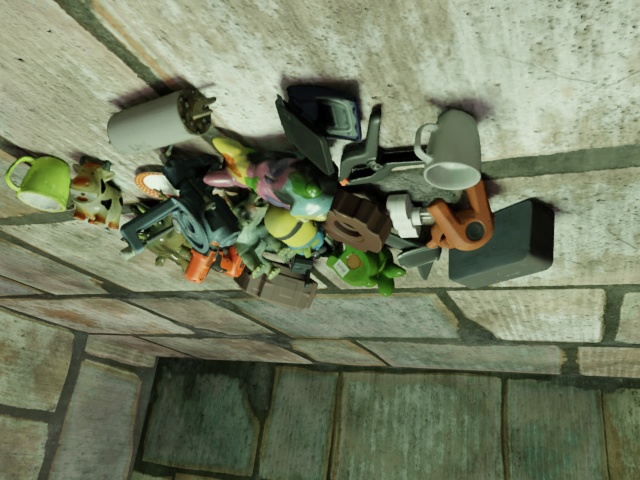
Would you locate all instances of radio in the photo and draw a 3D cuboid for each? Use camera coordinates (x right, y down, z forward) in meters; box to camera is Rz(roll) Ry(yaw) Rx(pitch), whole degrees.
[{"bbox_3d":[0.368,0.016,1.110,0.073,0.131,0.229,20,155,-24],"label":"radio"}]

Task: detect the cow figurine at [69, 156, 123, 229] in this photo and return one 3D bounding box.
[{"bbox_3d":[-0.473,-0.097,1.143,0.085,0.127,0.195,9,172,-3],"label":"cow figurine"}]

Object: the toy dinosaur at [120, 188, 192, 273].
[{"bbox_3d":[-0.375,-0.014,1.310,0.198,0.105,0.471,18,153,-19],"label":"toy dinosaur"}]

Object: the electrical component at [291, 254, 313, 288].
[{"bbox_3d":[-0.046,0.060,1.367,0.048,0.119,0.075,10,160,-8],"label":"electrical component"}]

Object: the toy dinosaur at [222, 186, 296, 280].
[{"bbox_3d":[-0.154,-0.010,1.229,0.192,0.131,0.404,50,172,7],"label":"toy dinosaur"}]

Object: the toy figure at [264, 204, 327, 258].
[{"bbox_3d":[-0.045,-0.019,1.075,0.082,0.089,0.180,29,166,29],"label":"toy figure"}]

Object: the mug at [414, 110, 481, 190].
[{"bbox_3d":[0.191,-0.143,0.810,0.109,0.107,0.081,17,156,-14],"label":"mug"}]

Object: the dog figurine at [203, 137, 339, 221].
[{"bbox_3d":[-0.089,-0.111,0.935,0.219,0.108,0.192,12,-167,-9],"label":"dog figurine"}]

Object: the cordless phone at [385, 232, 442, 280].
[{"bbox_3d":[0.186,0.010,1.239,0.184,0.088,0.146,27,-172,10],"label":"cordless phone"}]

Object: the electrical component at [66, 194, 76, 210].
[{"bbox_3d":[-0.591,-0.109,1.230,0.078,0.045,0.102,-25,155,4],"label":"electrical component"}]

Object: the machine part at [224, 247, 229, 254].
[{"bbox_3d":[-0.282,0.036,1.489,0.139,0.039,0.084,-15,155,40],"label":"machine part"}]

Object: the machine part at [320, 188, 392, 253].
[{"bbox_3d":[0.063,-0.037,1.111,0.179,0.056,0.179,25,162,9],"label":"machine part"}]

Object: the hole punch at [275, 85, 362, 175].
[{"bbox_3d":[0.000,-0.181,0.826,0.116,0.092,0.142,40,170,22],"label":"hole punch"}]

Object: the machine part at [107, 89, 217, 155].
[{"bbox_3d":[-0.264,-0.190,0.877,0.243,0.079,0.079,-7,154,30],"label":"machine part"}]

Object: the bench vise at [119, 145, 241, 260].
[{"bbox_3d":[-0.271,-0.054,0.991,0.223,0.240,0.129,56,154,-4],"label":"bench vise"}]

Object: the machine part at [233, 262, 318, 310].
[{"bbox_3d":[-0.123,0.116,1.466,0.201,0.087,0.202,18,-175,-26],"label":"machine part"}]

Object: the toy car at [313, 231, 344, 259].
[{"bbox_3d":[-0.003,-0.004,1.282,0.074,0.056,0.201,-8,155,20],"label":"toy car"}]

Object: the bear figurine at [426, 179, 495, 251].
[{"bbox_3d":[0.265,-0.042,1.063,0.120,0.131,0.196,-28,-172,-1],"label":"bear figurine"}]

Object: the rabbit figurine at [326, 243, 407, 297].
[{"bbox_3d":[0.130,0.048,1.270,0.159,0.121,0.170,41,-153,24],"label":"rabbit figurine"}]
